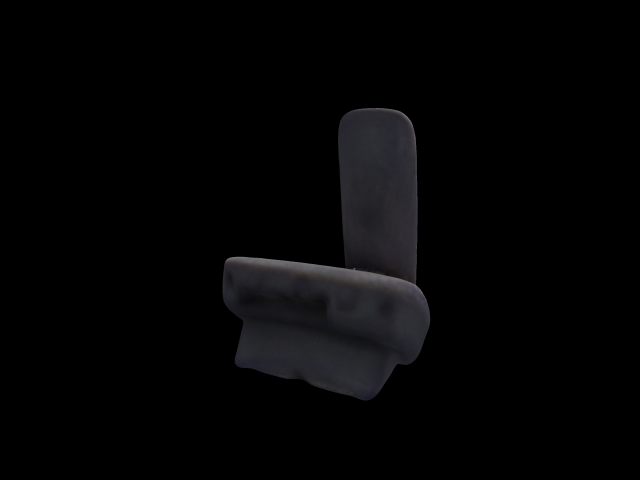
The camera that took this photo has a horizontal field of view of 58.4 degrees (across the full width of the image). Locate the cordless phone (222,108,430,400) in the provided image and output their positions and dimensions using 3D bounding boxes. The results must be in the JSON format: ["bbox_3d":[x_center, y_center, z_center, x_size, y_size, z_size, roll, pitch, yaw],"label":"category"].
[{"bbox_3d":[0.004,0.001,0.400,0.147,0.185,0.094,6,17,19],"label":"cordless phone"}]
